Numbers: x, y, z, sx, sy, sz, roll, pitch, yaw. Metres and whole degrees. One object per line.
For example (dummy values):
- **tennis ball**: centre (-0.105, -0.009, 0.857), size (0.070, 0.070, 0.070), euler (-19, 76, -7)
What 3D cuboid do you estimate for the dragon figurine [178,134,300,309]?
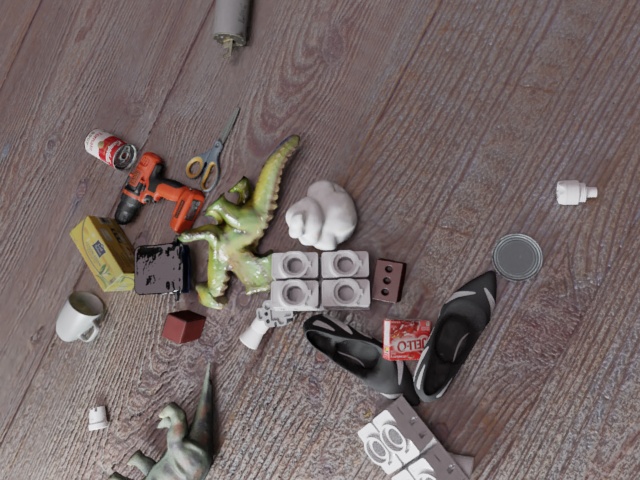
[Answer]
- **dragon figurine**: centre (-0.132, -0.005, 1.081), size (0.407, 0.123, 0.242), euler (-39, 92, 13)

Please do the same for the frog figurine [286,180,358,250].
- **frog figurine**: centre (0.003, -0.050, 0.990), size (0.123, 0.159, 0.138), euler (3, 87, 17)
